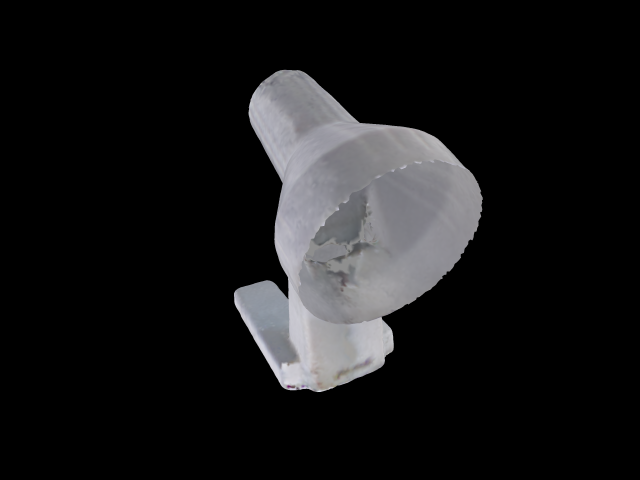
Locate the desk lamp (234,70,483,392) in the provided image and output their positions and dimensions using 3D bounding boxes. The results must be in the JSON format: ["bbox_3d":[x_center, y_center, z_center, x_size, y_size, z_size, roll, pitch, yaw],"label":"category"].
[{"bbox_3d":[0.004,0.001,0.400,0.118,0.214,0.202,-14,32,-23],"label":"desk lamp"}]
